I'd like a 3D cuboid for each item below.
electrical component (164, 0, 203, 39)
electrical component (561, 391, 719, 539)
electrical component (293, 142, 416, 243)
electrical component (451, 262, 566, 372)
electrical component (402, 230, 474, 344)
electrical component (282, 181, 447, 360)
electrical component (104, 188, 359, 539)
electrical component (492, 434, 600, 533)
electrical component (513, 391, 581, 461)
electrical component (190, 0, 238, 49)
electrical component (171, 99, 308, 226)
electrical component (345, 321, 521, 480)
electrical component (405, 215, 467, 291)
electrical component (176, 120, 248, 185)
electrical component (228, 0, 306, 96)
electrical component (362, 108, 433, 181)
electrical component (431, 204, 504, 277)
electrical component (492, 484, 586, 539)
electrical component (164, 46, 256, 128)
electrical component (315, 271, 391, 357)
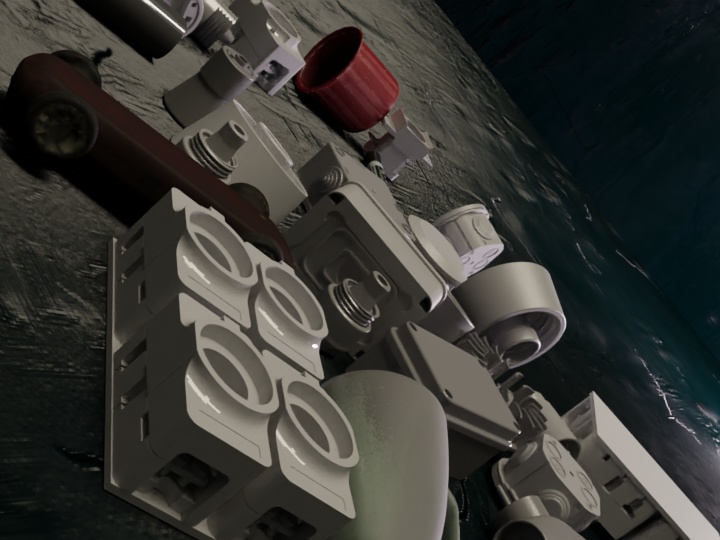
[{"bbox_3d":[-0.165,-0.226,0.896,0.055,0.055,0.047,25,26,-54],"label":"electrical component"},{"bbox_3d":[0.252,0.215,0.984,0.186,0.060,0.105,48,17,-4],"label":"electrical component"},{"bbox_3d":[-0.005,-0.054,0.937,0.100,0.048,0.099,32,24,-44],"label":"electrical component"},{"bbox_3d":[0.132,0.050,0.967,0.108,0.108,0.060,30,32,-48],"label":"electrical component"},{"bbox_3d":[0.051,0.020,0.888,0.099,0.064,0.099,42,18,-17],"label":"electrical component"},{"bbox_3d":[0.000,0.000,0.783,0.113,0.078,0.057,50,20,1],"label":"electrical component"},{"bbox_3d":[-0.067,0.047,0.544,0.105,0.060,0.186,39,20,-32],"label":"electrical component"},{"bbox_3d":[0.143,0.170,0.823,0.080,0.051,0.080,44,18,-18],"label":"electrical component"},{"bbox_3d":[0.152,0.135,0.931,0.043,0.043,0.081,35,14,-39],"label":"electrical component"},{"bbox_3d":[-0.147,-0.237,0.982,0.081,0.043,0.043,44,18,-18],"label":"electrical component"},{"bbox_3d":[-0.086,-0.075,0.793,0.099,0.064,0.099,53,4,-5],"label":"electrical component"},{"bbox_3d":[0.053,0.092,0.754,0.113,0.057,0.078,30,26,-48],"label":"electrical component"},{"bbox_3d":[0.056,-0.007,0.984,0.080,0.051,0.080,44,18,-18],"label":"electrical component"},{"bbox_3d":[-0.101,-0.072,0.710,0.043,0.062,0.043,44,17,-18],"label":"electrical component"},{"bbox_3d":[-0.097,-0.228,1.065,0.050,0.056,0.089,27,28,-52],"label":"electrical component"},{"bbox_3d":[0.041,-0.139,1.207,0.081,0.064,0.042,40,21,-28],"label":"electrical component"},{"bbox_3d":[0.103,-0.028,1.099,0.080,0.080,0.051,14,44,-62],"label":"electrical component"},{"bbox_3d":[0.117,0.183,0.742,0.077,0.044,0.079,27,27,-51],"label":"electrical component"},{"bbox_3d":[-0.112,-0.139,0.820,0.044,0.065,0.044,44,18,-18],"label":"electrical component"},{"bbox_3d":[-0.007,0.026,0.735,0.043,0.062,0.043,44,18,-18],"label":"electrical component"}]
